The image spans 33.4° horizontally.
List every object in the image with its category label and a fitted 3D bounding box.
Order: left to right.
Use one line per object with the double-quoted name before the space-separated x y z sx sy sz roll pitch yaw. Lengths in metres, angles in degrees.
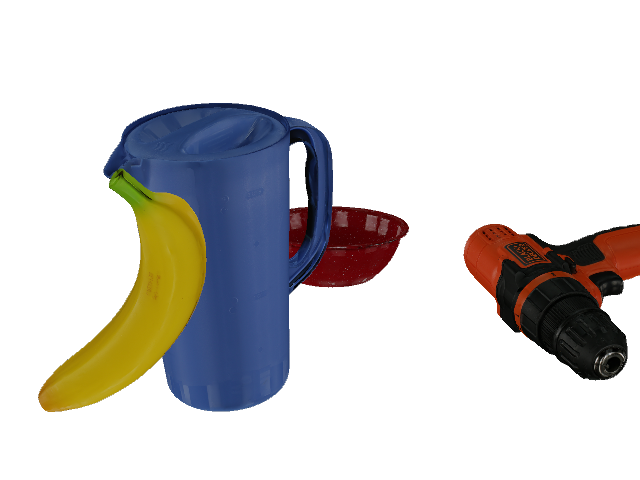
"banana" -0.110 0.038 0.620 0.069 0.198 0.037 19 37 -10
"pitcher" -0.075 0.013 0.889 0.149 0.243 0.144 6 28 17
"bowl" 0.011 0.009 1.111 0.162 0.055 0.162 0 16 0
"power drill" 0.217 0.028 0.753 0.187 0.057 0.184 -9 28 -15
